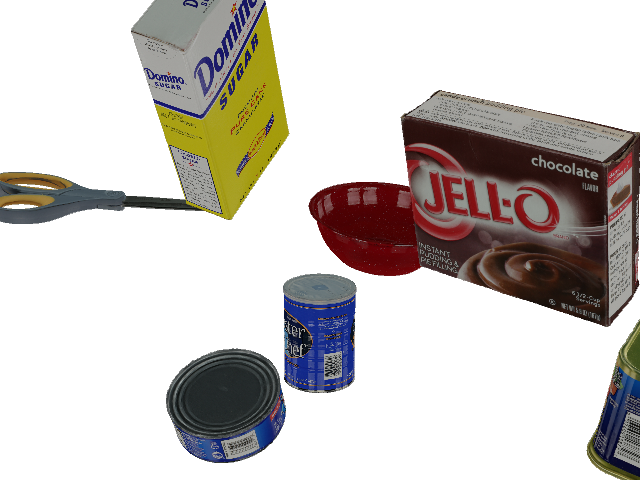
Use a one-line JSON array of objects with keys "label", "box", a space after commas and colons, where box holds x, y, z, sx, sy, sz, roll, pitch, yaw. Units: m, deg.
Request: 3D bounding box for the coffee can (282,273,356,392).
[{"label": "coffee can", "box": [-0.001, 0.129, 1.506, 0.103, 0.140, 0.103, 0, 19, 0]}]

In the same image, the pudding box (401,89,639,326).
[{"label": "pudding box", "box": [0.096, -0.018, 0.517, 0.114, 0.090, 0.039, 17, 43, 36]}]

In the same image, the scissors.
[{"label": "scissors", "box": [-0.188, -0.028, 0.894, 0.202, 0.016, 0.096, 10, 25, 11]}]

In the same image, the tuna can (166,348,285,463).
[{"label": "tuna can", "box": [-0.069, 0.123, 0.794, 0.086, 0.034, 0.086, -7, 40, 5]}]

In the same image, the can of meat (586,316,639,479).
[{"label": "can of meat", "box": [0.220, 0.096, 0.696, 0.057, 0.084, 0.101, 22, 37, 23]}]

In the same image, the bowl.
[{"label": "bowl", "box": [0.065, -0.007, 1.125, 0.162, 0.055, 0.162, 5, 26, -2]}]

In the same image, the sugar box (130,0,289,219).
[{"label": "sugar box", "box": [-0.068, -0.103, 0.719, 0.048, 0.093, 0.176, 22, -29, 17]}]
